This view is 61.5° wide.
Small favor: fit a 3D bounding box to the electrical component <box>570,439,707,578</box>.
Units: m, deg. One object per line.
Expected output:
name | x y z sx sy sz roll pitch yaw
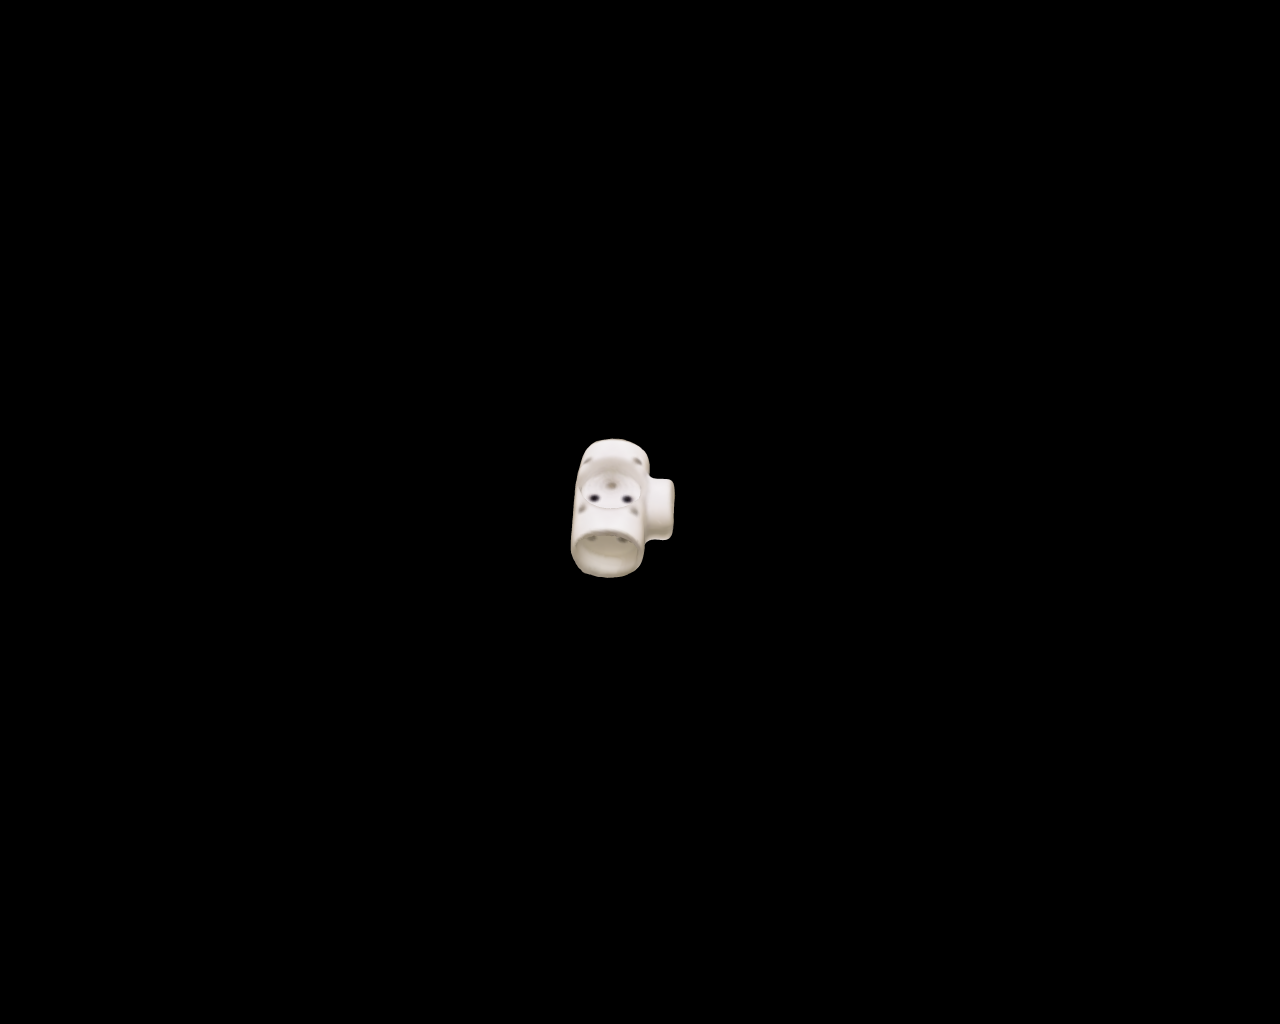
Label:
electrical component | 0.001 -0.003 0.650 0.079 0.077 0.044 2 -43 2
